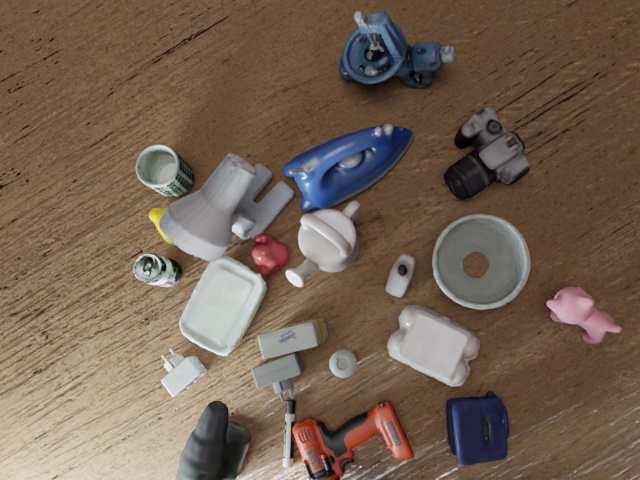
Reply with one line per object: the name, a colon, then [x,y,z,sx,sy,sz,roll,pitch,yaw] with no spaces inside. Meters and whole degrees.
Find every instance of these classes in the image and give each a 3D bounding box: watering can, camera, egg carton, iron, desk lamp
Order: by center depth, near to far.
watering can: [0.011,0.005,0.986,0.100,0.194,0.173,16,84,8]
desk lamp: [-0.161,-0.061,1.003,0.118,0.213,0.203,39,87,10]
egg carton: [0.199,0.183,1.004,0.150,0.069,0.107,24,85,9]
camera: [0.285,-0.148,1.027,0.137,0.101,0.143,-34,80,0]
iron: [0.057,-0.156,1.031,0.258,0.141,0.118,-28,80,1]

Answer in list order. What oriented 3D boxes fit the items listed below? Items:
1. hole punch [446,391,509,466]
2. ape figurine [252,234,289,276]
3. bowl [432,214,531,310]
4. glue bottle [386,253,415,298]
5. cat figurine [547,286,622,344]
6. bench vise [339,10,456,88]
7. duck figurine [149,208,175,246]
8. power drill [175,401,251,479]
hole punch: [0.269,0.317,0.967,0.101,0.091,0.109,-5,81,5]
ape figurine: [-0.098,0.026,1.046,0.076,0.092,0.078,9,83,7]
bowl: [0.279,0.041,1.014,0.167,0.075,0.167,-1,82,6]
glue bottle: [0.139,0.056,0.976,0.037,0.173,0.078,20,84,9]
cat figurine: [0.443,0.122,0.963,0.127,0.118,0.067,32,86,10]
bench vise: [0.131,-0.351,1.012,0.207,0.220,0.121,-15,80,4]
duck figurine: [-0.271,-0.030,1.075,0.104,0.086,0.077,25,85,9]
power drill: [-0.181,0.365,0.947,0.075,0.208,0.230,17,84,9]
